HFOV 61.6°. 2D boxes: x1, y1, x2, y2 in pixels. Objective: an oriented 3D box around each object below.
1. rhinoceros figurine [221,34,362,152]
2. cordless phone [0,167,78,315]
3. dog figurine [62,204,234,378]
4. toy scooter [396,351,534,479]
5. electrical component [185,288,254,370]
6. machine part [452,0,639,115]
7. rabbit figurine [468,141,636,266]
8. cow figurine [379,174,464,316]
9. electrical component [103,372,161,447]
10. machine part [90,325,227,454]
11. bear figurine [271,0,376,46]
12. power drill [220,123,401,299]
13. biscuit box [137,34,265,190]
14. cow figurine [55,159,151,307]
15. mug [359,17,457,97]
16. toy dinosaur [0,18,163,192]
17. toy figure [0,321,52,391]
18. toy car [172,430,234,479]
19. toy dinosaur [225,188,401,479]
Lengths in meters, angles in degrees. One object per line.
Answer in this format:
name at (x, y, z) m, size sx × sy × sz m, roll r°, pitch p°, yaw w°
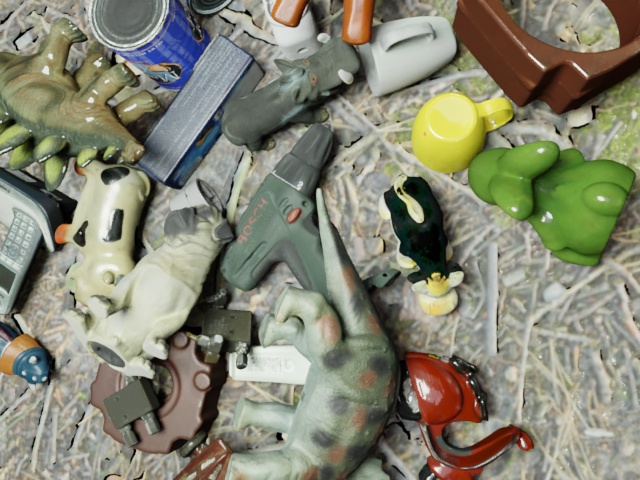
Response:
rhinoceros figurine at (-0.038, -0.182, 0.664) m, size 0.190 × 0.112 × 0.073 m, roll -27°, pitch 79°, yaw 16°
cordless phone at (-0.438, -0.002, 0.744) m, size 0.147 × 0.088 × 0.184 m, roll 28°, pitch 96°, yaw 11°
dog figurine at (-0.194, 0.056, 0.653) m, size 0.172 × 0.190 × 0.121 m, roll -24°, pitch 116°, yaw 42°
toy scooter at (0.162, 0.206, 0.613) m, size 0.135 × 0.075 × 0.183 m, roll -18°, pitch 85°, yaw 9°
electrical component at (-0.122, 0.109, 0.668) m, size 0.078 × 0.102 × 0.045 m, roll 6°, pitch 128°, yaw -2°
machine part at (0.269, -0.256, 0.598) m, size 0.201 × 0.087 × 0.201 m, roll -31°, pitch 75°, yaw -10°
rabbit figurine at (0.238, -0.049, 0.592) m, size 0.170 × 0.159 × 0.121 m, roll 23°, pitch 100°, yaw 27°
cow figurine at (0.123, 0.007, 0.624) m, size 0.068 × 0.098 × 0.167 m, roll -20°, pitch 82°, yaw 2°
electrical component at (-0.234, 0.202, 0.662) m, size 0.063 × 0.021 × 0.094 m, roll -29°, pitch 81°, yaw 11°
machine part at (-0.211, 0.186, 0.697) m, size 0.179 × 0.056 × 0.179 m, roll -1°, pitch 86°, yaw 12°
bear figurine at (0.017, -0.316, 0.640) m, size 0.120 × 0.196 × 0.131 m, roll 14°, pitch 114°, yaw -5°
power drill at (-0.001, -0.002, 0.658) m, size 0.207 × 0.086 × 0.232 m, roll 42°, pitch 96°, yaw 7°
biscuit box at (-0.161, -0.165, 0.711) m, size 0.063 × 0.059 × 0.202 m, roll 38°, pitch 93°, yaw 10°
cow figurine at (-0.277, -0.005, 0.713) m, size 0.127 × 0.085 × 0.194 m, roll 14°, pitch 88°, yaw 18°
mug at (0.108, -0.233, 0.645) m, size 0.107 × 0.109 × 0.081 m, roll -19°, pitch 81°, yaw -4°
toy dinosaur at (-0.362, -0.186, 0.701) m, size 0.472 × 0.105 × 0.198 m, roll 36°, pitch 78°, yaw 34°
toy figure at (-0.433, 0.150, 0.742) m, size 0.155 × 0.064 × 0.058 m, roll 23°, pitch 53°, yaw 7°
toy car at (-0.164, 0.314, 0.654) m, size 0.089 × 0.053 × 0.202 m, roll 47°, pitch 117°, yaw 15°
toy dinosaur at (0.017, 0.165, 0.578) m, size 0.192 × 0.131 × 0.404 m, roll 17°, pitch 102°, yaw -14°
